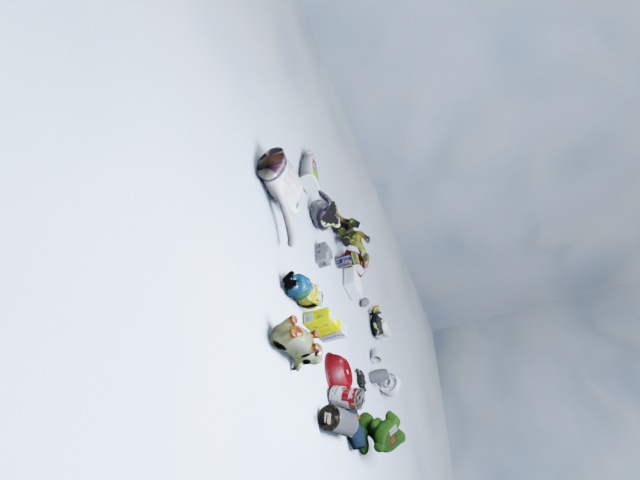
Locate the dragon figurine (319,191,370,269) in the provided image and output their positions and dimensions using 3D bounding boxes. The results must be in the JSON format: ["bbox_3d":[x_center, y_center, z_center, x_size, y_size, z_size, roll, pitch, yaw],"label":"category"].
[{"bbox_3d":[0.118,-0.049,2.398,0.412,0.122,0.241,57,-4,7],"label":"dragon figurine"}]

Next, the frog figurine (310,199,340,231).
[{"bbox_3d":[0.006,-0.107,2.123,0.135,0.124,0.160,56,-15,-24],"label":"frog figurine"}]

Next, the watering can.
[{"bbox_3d":[-0.120,-0.161,1.696,0.356,0.103,0.220,-91,156,-44],"label":"watering can"}]
